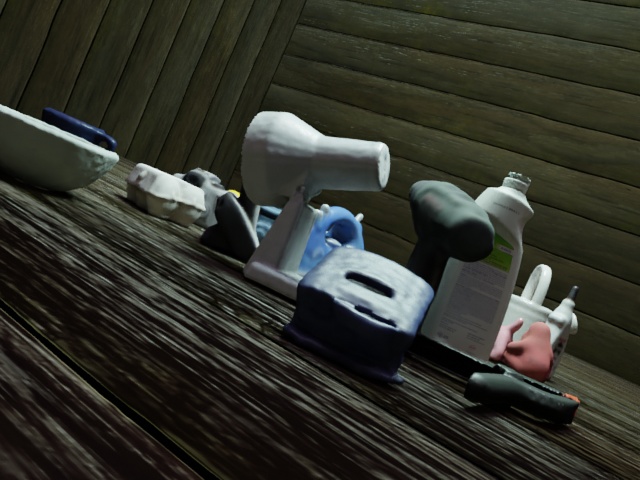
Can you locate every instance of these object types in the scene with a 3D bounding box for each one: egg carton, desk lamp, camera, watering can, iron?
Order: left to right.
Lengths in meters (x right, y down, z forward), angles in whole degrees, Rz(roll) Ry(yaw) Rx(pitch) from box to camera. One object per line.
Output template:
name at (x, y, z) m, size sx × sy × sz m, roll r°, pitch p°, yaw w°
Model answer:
egg carton at (-0.266, -0.078, 0.976) m, size 0.108 × 0.069 × 0.149 m, roll 22°, pitch 2°, yaw -43°
camera at (-0.217, -0.078, 1.137) m, size 0.143 × 0.101 × 0.137 m, roll 24°, pitch 2°, yaw 13°
desk lamp at (-0.015, -0.039, 0.705) m, size 0.202 × 0.213 × 0.118 m, roll 24°, pitch 2°, yaw 20°
iron at (0.009, 0.003, 0.943) m, size 0.118 × 0.141 × 0.259 m, roll 24°, pitch 2°, yaw 21°
watering can at (0.408, 0.142, 1.113) m, size 0.173 × 0.194 × 0.100 m, roll 23°, pitch 2°, yaw -14°

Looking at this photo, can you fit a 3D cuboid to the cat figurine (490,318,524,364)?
cat figurine at (0.294, 0.138, 0.997) m, size 0.067 × 0.118 × 0.127 m, roll 22°, pitch 2°, yaw -41°

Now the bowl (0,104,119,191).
bowl at (-0.344, -0.106, 0.707) m, size 0.167 × 0.075 × 0.167 m, roll 23°, pitch 2°, yaw 0°

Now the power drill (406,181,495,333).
power drill at (0.123, 0.024, 0.702) m, size 0.076 × 0.208 × 0.229 m, roll 23°, pitch 2°, yaw -13°

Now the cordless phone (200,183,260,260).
cordless phone at (-0.104, -0.068, 0.881) m, size 0.094 × 0.185 × 0.147 m, roll 23°, pitch 2°, yaw -11°

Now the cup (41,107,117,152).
cup at (-0.368, -0.132, 0.854) m, size 0.117 × 0.095 × 0.092 m, roll 24°, pitch 2°, yaw 4°

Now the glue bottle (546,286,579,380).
glue bottle at (0.415, 0.160, 1.007) m, size 0.037 × 0.173 × 0.078 m, roll 25°, pitch 2°, yaw 40°

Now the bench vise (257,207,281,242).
bench vise at (-0.089, -0.091, 1.243) m, size 0.122 × 0.220 × 0.207 m, roll 23°, pitch 2°, yaw -13°

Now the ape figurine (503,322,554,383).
ape figurine at (0.330, 0.172, 0.887) m, size 0.077 × 0.092 × 0.076 m, roll 24°, pitch 2°, yaw 8°

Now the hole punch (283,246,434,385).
hole punch at (0.037, 0.057, 0.484) m, size 0.108 × 0.091 × 0.101 m, roll 24°, pitch 2°, yaw 12°

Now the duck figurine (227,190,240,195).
duck figurine at (-0.204, -0.069, 1.273) m, size 0.078 × 0.086 × 0.104 m, roll 23°, pitch 2°, yaw -23°
